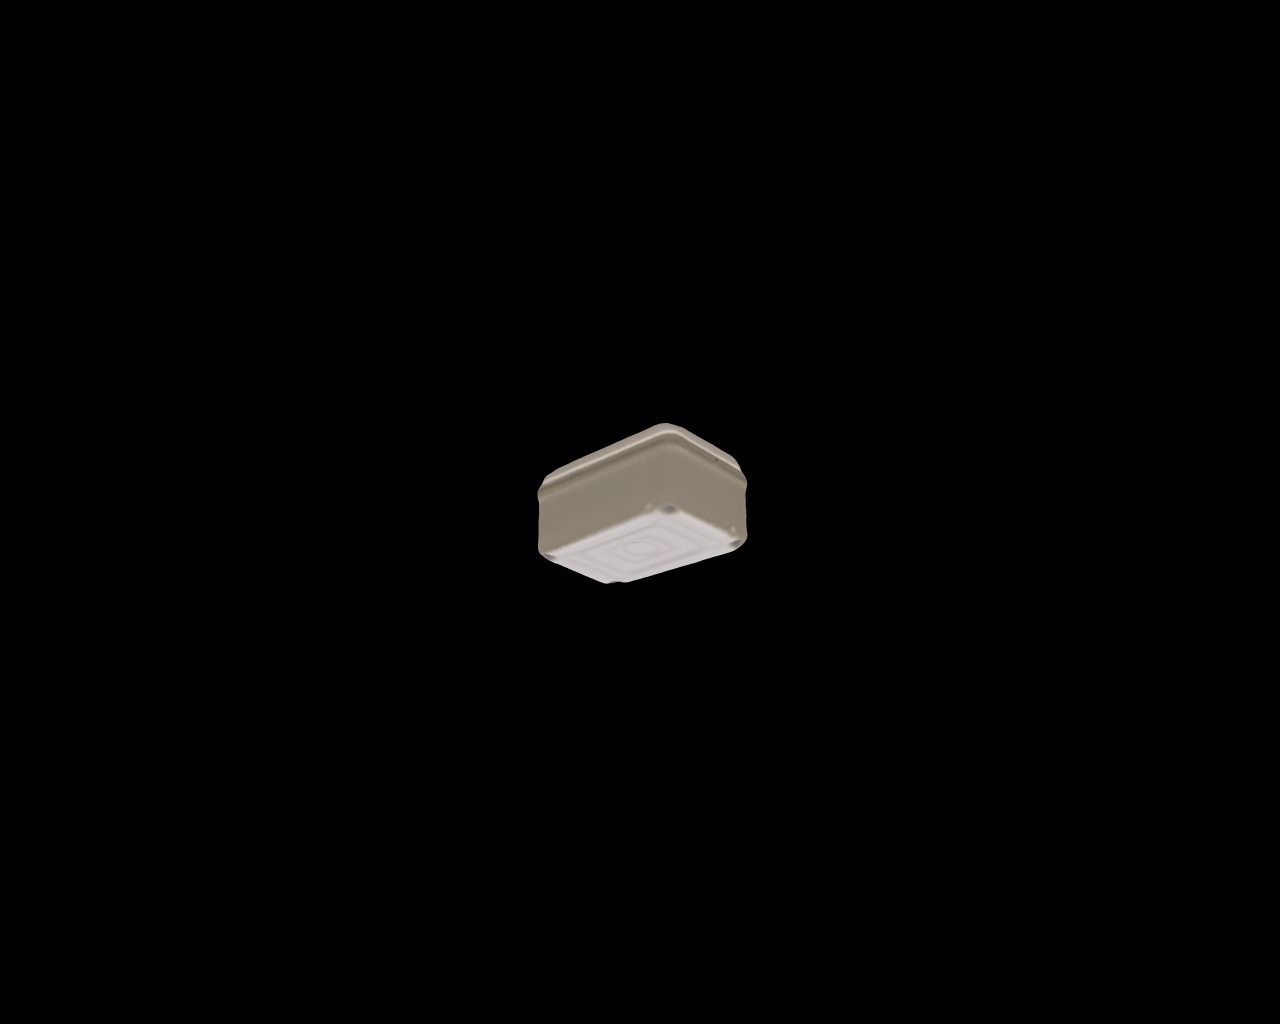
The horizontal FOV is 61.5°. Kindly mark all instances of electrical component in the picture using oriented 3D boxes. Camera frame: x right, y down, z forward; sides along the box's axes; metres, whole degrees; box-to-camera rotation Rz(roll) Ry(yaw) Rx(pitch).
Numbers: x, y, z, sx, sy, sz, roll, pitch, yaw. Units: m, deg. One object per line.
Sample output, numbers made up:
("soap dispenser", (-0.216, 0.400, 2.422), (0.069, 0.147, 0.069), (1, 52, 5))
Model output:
("electrical component", (0.001, -0.003, 0.650), (0.113, 0.057, 0.078), (-20, -32, 36))
